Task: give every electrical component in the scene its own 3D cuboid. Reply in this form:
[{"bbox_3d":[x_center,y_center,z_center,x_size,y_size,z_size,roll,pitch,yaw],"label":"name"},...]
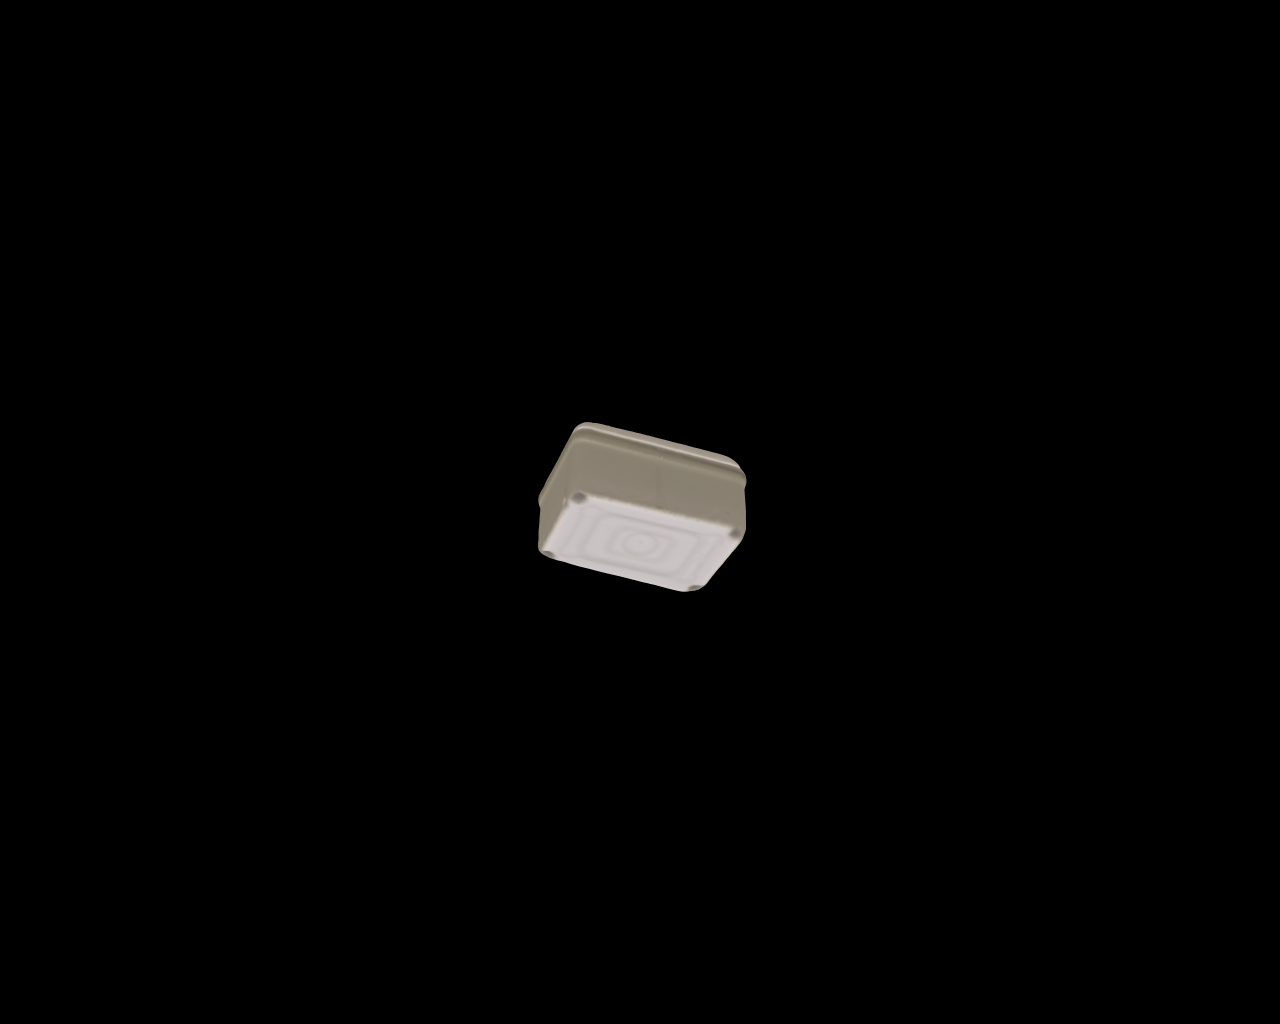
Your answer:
[{"bbox_3d":[0.001,-0.003,0.650,0.113,0.057,0.078,14,-40,-17],"label":"electrical component"}]
